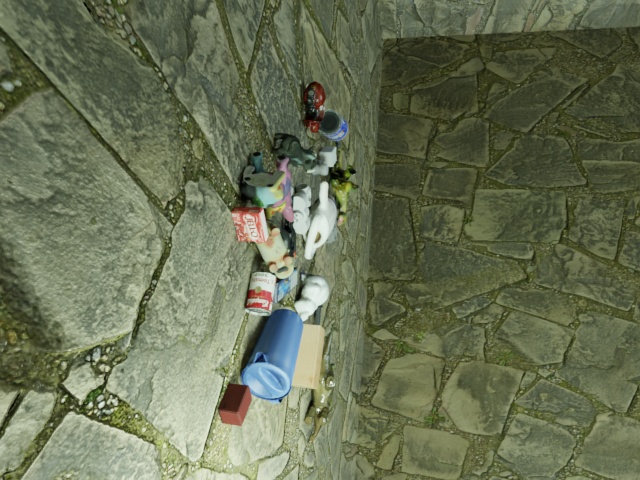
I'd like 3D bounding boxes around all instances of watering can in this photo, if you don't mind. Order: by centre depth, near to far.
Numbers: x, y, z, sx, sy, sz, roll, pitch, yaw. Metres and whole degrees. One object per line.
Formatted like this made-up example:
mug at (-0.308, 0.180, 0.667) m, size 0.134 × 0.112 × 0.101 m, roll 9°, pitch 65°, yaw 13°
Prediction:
watering can at (0.006, -0.093, 1.851) m, size 0.229 × 0.104 × 0.340 m, roll -64°, pitch 171°, yaw -58°

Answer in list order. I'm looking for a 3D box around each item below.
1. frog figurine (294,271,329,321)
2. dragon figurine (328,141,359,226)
frog figurine at (-0.027, 0.203, 1.799) m, size 0.163 × 0.122 × 0.134 m, roll -90°, pitch -168°, yaw -49°
dragon figurine at (0.078, -0.238, 2.273) m, size 0.237 × 0.122 × 0.420 m, roll 104°, pitch -15°, yaw -49°
